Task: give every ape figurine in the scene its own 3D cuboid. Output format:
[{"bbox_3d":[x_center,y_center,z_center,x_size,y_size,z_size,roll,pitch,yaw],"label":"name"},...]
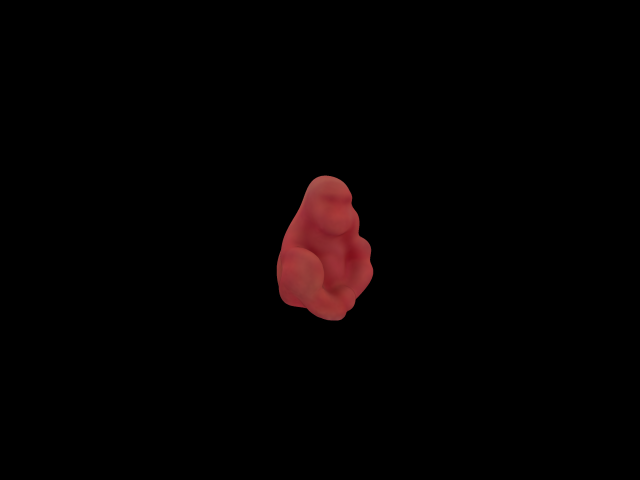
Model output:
[{"bbox_3d":[0.004,0.001,0.400,0.078,0.092,0.076,-6,11,-31],"label":"ape figurine"}]
